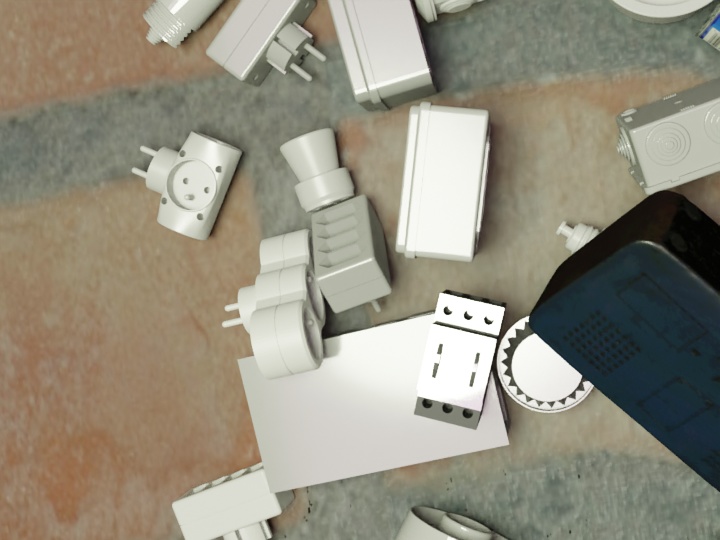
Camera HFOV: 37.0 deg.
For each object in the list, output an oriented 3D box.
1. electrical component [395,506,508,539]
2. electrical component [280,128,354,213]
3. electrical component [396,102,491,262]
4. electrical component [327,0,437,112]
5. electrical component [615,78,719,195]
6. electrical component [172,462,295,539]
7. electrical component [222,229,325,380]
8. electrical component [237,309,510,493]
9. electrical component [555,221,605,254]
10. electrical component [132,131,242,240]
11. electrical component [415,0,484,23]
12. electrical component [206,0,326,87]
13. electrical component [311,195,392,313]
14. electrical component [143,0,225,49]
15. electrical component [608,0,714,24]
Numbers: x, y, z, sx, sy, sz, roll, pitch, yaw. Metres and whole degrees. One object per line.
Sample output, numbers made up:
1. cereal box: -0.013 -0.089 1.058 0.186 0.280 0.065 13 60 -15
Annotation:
1. electrical component: 0.072 0.221 0.810 0.099 0.099 0.064 20 90 9
2. electrical component: -0.033 -0.077 0.838 0.045 0.045 0.055 -20 90 11
3. electrical component: 0.064 -0.063 0.790 0.056 0.109 0.108 6 94 7
4. electrical component: 0.014 -0.180 0.808 0.057 0.078 0.113 -16 90 8
5. electrical component: 0.233 -0.098 0.763 0.100 0.099 0.048 -20 102 11
6. electrical component: -0.094 0.203 0.863 0.083 0.047 0.075 -22 89 11
7. electrical component: -0.069 0.027 0.811 0.074 0.138 0.052 -13 127 11
8. electrical component: 0.013 0.096 0.831 0.186 0.060 0.105 -14 90 11
9. electrical component: 0.183 -0.012 0.805 0.078 0.040 0.040 32 98 7
10. electrical component: -0.144 -0.074 0.859 0.079 0.044 0.077 24 97 8
11. electrical component: 0.059 -0.228 0.797 0.051 0.080 0.080 -16 90 6
12. electrical component: -0.062 -0.178 0.837 0.076 0.047 0.083 38 99 6
13. electrical component: 0.000 0.000 0.827 0.047 0.083 0.075 -21 127 11
14. electrical component: -0.139 -0.211 0.851 0.043 0.043 0.081 45 99 5
15. electrical component: 0.219 -0.230 0.775 0.108 0.060 0.108 0 92 13
